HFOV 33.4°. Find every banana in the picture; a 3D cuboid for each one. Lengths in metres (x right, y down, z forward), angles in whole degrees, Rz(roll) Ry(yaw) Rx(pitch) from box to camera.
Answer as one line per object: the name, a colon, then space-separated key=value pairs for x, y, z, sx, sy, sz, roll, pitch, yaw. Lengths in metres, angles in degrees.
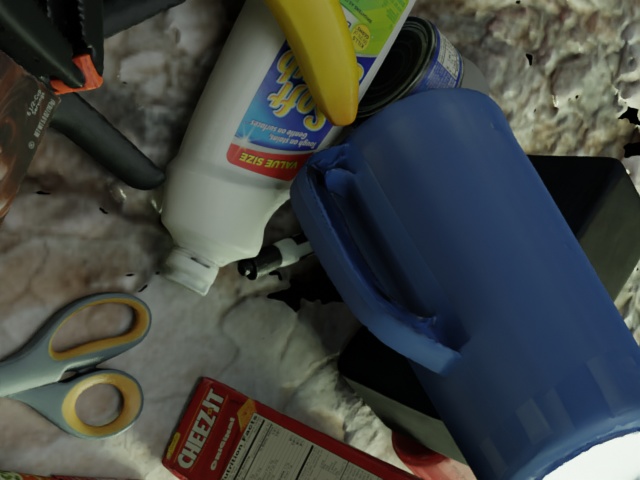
banana: x=-0.034 y=-0.145 z=0.585 sx=0.197 sy=0.037 sz=0.069 roll=38 pitch=88 yaw=-31

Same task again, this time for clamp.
clamp: x=-0.148 y=-0.174 z=0.511 sx=0.164 sy=0.036 sz=0.210 roll=-55 pitch=133 yaw=-45
clamp: x=-0.146 y=-0.083 z=0.574 sx=0.171 sy=0.039 sz=0.120 roll=-6 pitch=95 yaw=-36

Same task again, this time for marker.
marker: x=-0.005 y=0.001 z=0.716 sx=0.120 sy=0.020 sz=0.020 roll=-21 pitch=110 yaw=-36

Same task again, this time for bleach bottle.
bleach bottle: x=-0.024 y=-0.081 z=0.661 sx=0.102 sy=0.068 sz=0.251 roll=32 pitch=79 yaw=-38

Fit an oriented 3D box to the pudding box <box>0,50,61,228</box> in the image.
pudding box: x=-0.179 y=-0.041 z=0.487 sx=0.090 sy=0.039 sz=0.113 roll=43 pitch=61 yaw=-55

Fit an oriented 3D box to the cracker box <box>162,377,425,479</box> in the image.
cracker box: x=0.028 y=0.168 z=0.641 sx=0.164 sy=0.214 sz=0.072 roll=35 pitch=77 yaw=-37

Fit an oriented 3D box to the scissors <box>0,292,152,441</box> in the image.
scissors: x=-0.176 y=0.093 z=0.591 sx=0.201 sy=0.016 sz=0.096 roll=-27 pitch=113 yaw=-33

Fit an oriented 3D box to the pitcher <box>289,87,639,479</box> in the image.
pitcher: x=0.091 y=0.035 z=0.616 sx=0.149 sy=0.243 sz=0.145 roll=-25 pitch=144 yaw=-1

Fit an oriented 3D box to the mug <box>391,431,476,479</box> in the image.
mug: x=0.110 y=0.156 z=0.777 sx=0.093 sy=0.117 sz=0.081 roll=-42 pitch=118 yaw=-1

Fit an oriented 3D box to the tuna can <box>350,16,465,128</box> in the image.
tuna can: x=0.050 y=-0.105 z=0.702 sx=0.033 sy=0.086 sz=0.086 roll=39 pitch=72 yaw=-35

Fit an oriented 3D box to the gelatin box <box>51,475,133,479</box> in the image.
gelatin box: x=-0.131 y=0.187 z=0.633 sx=0.073 sy=0.030 sz=0.089 roll=15 pitch=87 yaw=-40
